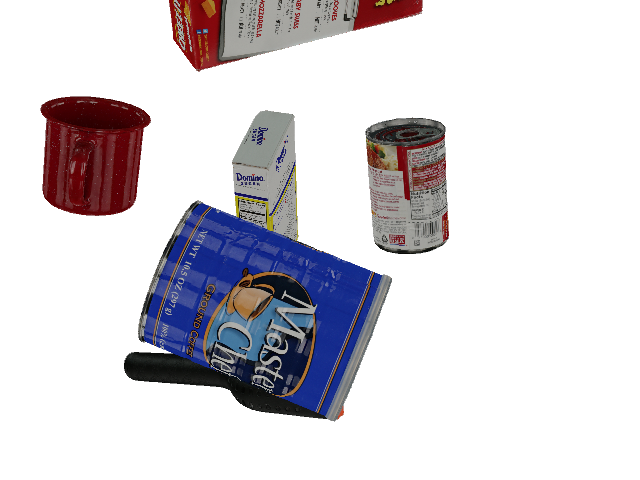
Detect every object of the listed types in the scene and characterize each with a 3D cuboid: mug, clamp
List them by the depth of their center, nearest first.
[{"bbox_3d":[-0.198,-0.068,0.918,0.093,0.081,0.117,7,23,-6],"label":"mug"},{"bbox_3d":[-0.050,0.112,0.956,0.210,0.036,0.164,11,21,39],"label":"clamp"}]

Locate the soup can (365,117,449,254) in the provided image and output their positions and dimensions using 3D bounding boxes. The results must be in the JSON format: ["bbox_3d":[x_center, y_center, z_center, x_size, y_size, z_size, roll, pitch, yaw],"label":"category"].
[{"bbox_3d":[0.076,-0.047,0.920,0.068,0.102,0.068,-5,23,2],"label":"soup can"}]

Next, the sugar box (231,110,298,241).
[{"bbox_3d":[-0.057,-0.042,1.135,0.048,0.176,0.093,9,44,13],"label":"sugar box"}]

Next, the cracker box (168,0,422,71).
[{"bbox_3d":[-0.022,-0.248,0.878,0.213,0.164,0.072,-19,43,-18],"label":"cracker box"}]

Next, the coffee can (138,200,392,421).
[{"bbox_3d":[-0.036,0.046,0.710,0.140,0.103,0.103,22,1,3],"label":"coffee can"}]
